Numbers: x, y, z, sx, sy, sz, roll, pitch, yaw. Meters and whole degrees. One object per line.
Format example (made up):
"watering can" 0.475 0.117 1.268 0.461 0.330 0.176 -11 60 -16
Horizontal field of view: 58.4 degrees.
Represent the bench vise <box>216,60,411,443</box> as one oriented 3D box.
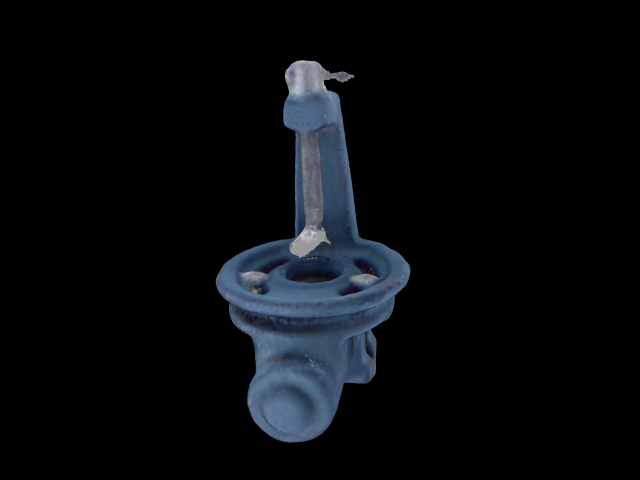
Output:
"bench vise" -0.008 0.001 0.399 0.121 0.220 0.207 0 2 -6
